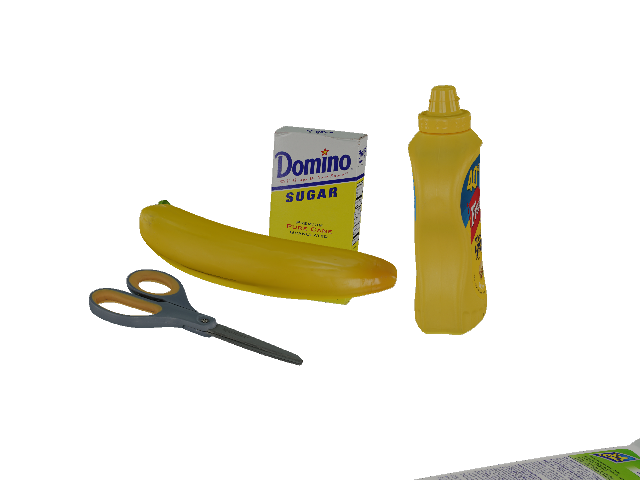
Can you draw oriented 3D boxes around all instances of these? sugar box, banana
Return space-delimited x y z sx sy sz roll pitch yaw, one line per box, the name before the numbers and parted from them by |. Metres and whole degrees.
sugar box | -0.005 -0.027 1.115 0.093 0.176 0.048 6 16 14
banana | -0.050 0.005 0.688 0.198 0.037 0.069 18 35 29

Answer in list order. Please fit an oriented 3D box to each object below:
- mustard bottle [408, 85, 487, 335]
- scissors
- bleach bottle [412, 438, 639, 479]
mustard bottle | 0.101 -0.028 0.854 0.058 0.192 0.096 1 18 18
scissors | -0.105 0.065 0.956 0.202 0.016 0.096 11 28 6
bleach bottle | 0.161 0.165 0.630 0.250 0.068 0.103 -7 20 -21
